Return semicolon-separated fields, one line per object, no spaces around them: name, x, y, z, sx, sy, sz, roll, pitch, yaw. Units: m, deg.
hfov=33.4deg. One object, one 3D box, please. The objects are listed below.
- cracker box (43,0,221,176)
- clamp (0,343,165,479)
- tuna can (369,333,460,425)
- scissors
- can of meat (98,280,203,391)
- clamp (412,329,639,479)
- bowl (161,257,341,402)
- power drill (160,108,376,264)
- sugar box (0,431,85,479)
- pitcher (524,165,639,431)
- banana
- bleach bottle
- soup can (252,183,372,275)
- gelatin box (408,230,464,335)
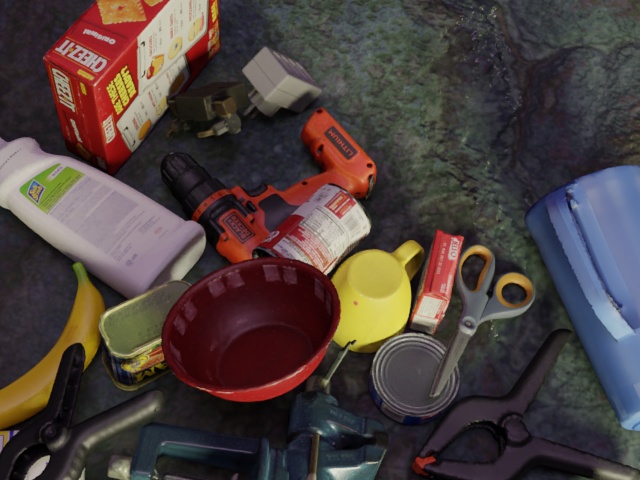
cracker box;-0.189;-0.199;1.116;0.072;0.164;0.213;29;63;12
clamp;-0.231;0.168;0.938;0.171;0.039;0.120;-42;46;-19
tuna can;0.091;0.136;1.040;0.086;0.034;0.086;2;62;-4
scissors;0.165;0.087;1.060;0.096;0.016;0.201;18;49;-4
can of meat;-0.158;0.089;1.014;0.102;0.084;0.057;-26;68;-18
clamp;0.185;0.176;1.027;0.210;0.036;0.164;-10;64;-9
bowl;-0.055;0.089;0.942;0.162;0.055;0.162;-10;41;8
power drill;-0.050;-0.058;1.117;0.187;0.057;0.184;-37;75;-18
sugar box;-0.300;0.220;0.954;0.176;0.048;0.093;1;63;-9
pitcher;0.298;0.056;1.045;0.149;0.145;0.243;-11;67;-15
banana;-0.262;0.117;1.014;0.069;0.037;0.197;32;68;5
bleach bottle;-0.243;-0.037;1.085;0.251;0.068;0.102;34;64;15
soup can;-0.007;0.001;1.032;0.068;0.068;0.102;40;68;15
gelatin box;0.116;0.043;1.060;0.030;0.089;0.073;15;62;3
